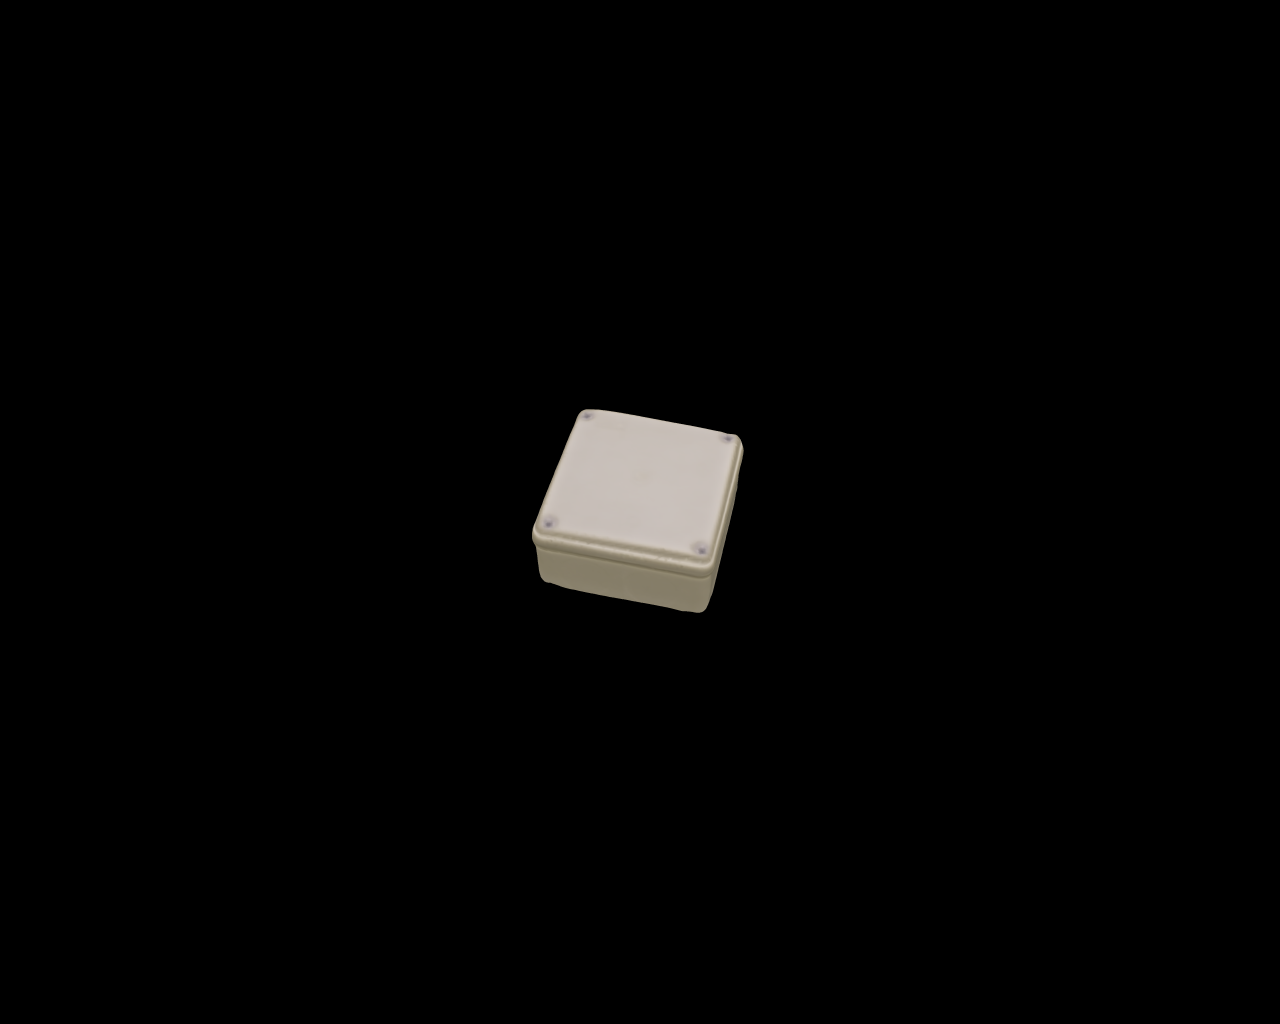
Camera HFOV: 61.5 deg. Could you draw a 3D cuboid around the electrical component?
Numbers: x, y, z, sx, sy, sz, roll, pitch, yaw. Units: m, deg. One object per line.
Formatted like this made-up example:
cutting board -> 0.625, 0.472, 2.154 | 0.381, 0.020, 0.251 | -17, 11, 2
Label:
electrical component -> 0.001, -0.003, 0.650 | 0.109, 0.109, 0.056 | 11, -39, 9
